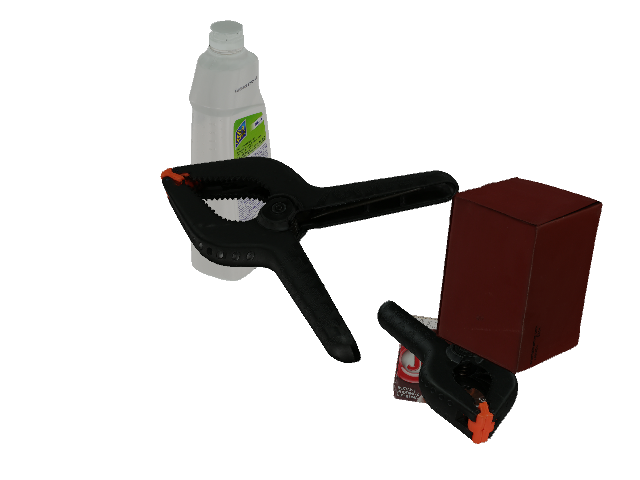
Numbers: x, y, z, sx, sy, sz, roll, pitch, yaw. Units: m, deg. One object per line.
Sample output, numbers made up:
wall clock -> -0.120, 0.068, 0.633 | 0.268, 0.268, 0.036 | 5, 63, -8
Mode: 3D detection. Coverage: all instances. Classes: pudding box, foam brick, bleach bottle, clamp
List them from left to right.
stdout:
bleach bottle -> -0.083, -0.088, 1.009 | 0.068, 0.251, 0.102 | 16, 38, 19
clamp -> -0.017, -0.017, 0.757 | 0.210, 0.164, 0.036 | 26, -31, 27
pudding box -> 0.141, 0.133, 1.165 | 0.113, 0.090, 0.039 | 7, 23, 3
clamp -> 0.125, 0.100, 0.882 | 0.120, 0.039, 0.171 | -8, 35, -11
foam brick -> 0.094, 0.015, 0.514 | 0.052, 0.078, 0.051 | -15, 30, -40
